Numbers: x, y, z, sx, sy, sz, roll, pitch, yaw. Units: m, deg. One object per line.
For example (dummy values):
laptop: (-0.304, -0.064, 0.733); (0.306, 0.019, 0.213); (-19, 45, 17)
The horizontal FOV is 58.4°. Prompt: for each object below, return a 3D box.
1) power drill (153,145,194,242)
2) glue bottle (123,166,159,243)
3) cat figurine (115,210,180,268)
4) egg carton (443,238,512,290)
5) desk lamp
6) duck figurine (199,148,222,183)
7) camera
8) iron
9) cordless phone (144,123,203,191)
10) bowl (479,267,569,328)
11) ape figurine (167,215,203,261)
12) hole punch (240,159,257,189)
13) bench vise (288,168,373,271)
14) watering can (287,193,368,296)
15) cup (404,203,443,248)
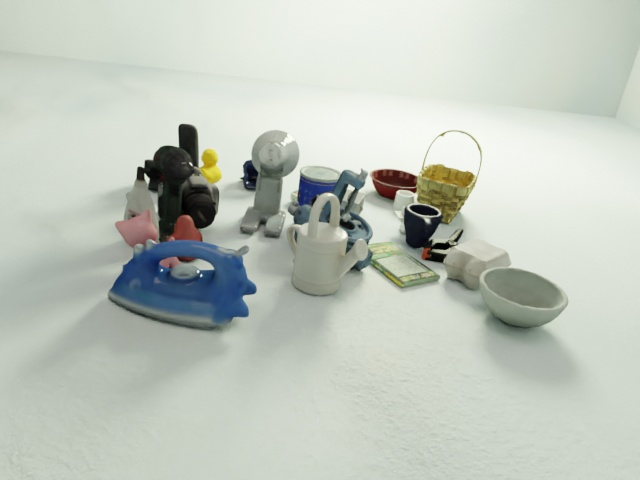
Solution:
power drill: (-0.310, -0.103, 1.223); (0.076, 0.208, 0.228); (-5, 28, -25)
glue bottle: (-0.369, -0.070, 1.178); (0.078, 0.173, 0.037); (18, 27, 20)
cat figurine: (-0.329, 0.003, 1.103); (0.127, 0.118, 0.067); (18, 27, 21)
egg carton: (0.346, 0.050, 1.261); (0.151, 0.069, 0.107); (-18, 35, -43)
desk lamp: (-0.116, -0.145, 1.365); (0.118, 0.213, 0.203); (7, 25, -1)
duck figurine: (-0.311, -0.211, 1.595); (0.077, 0.086, 0.104); (12, 25, 8)
camera: (-0.299, -0.089, 1.325); (0.143, 0.101, 0.136); (-2, 27, -20)
iron: (-0.240, 0.058, 0.985); (0.258, 0.141, 0.118); (8, 25, -1)
cordless phone: (-0.375, -0.216, 1.470); (0.147, 0.185, 0.094); (8, 25, 0)
bowl: (0.388, 0.122, 1.116); (0.167, 0.075, 0.167); (7, 25, -3)
ape figurine: (-0.275, -0.009, 1.173); (0.078, 0.092, 0.076); (-6, 28, -26)
hole punch: (-0.165, -0.194, 1.598); (0.109, 0.091, 0.101); (2, 26, -13)
bench vise: (0.022, -0.056, 1.211); (0.207, 0.220, 0.121); (12, 26, 9)
watering can: (0.011, 0.003, 1.113); (0.172, 0.194, 0.101); (12, 26, 9)
cup: (0.239, -0.023, 1.354); (0.091, 0.095, 0.117); (6, 25, -5)
